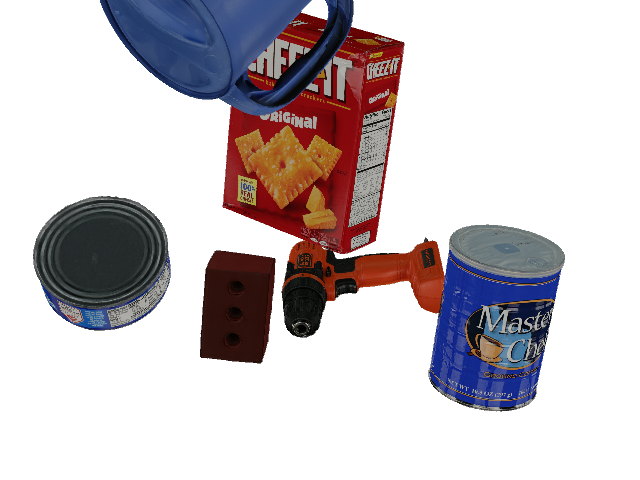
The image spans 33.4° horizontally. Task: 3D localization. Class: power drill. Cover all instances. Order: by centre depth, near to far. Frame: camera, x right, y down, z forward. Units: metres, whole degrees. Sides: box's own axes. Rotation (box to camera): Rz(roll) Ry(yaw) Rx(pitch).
[{"bbox_3d":[0.049,0.052,1.239,0.187,0.057,0.184,-1,28,2],"label":"power drill"}]

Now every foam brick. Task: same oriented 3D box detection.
[{"bbox_3d":[-0.067,0.054,0.873,0.053,0.078,0.051,5,14,3],"label":"foam brick"}]

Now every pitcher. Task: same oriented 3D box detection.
[{"bbox_3d":[-0.041,-0.223,0.835,0.145,0.242,0.149,27,-31,28],"label":"pitcher"}]

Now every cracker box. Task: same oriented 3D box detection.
[{"bbox_3d":[-0.013,-0.112,1.082,0.164,0.214,0.071,23,29,31],"label":"cracker box"}]

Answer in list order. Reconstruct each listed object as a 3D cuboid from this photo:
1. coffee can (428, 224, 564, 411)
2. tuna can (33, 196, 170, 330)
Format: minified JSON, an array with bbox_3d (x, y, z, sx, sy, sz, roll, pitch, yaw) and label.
[{"bbox_3d":[0.159,0.069,0.975,0.103,0.140,0.103,5,23,-2],"label":"coffee can"},{"bbox_3d":[-0.141,0.015,0.695,0.086,0.086,0.034,0,-34,-2],"label":"tuna can"}]
